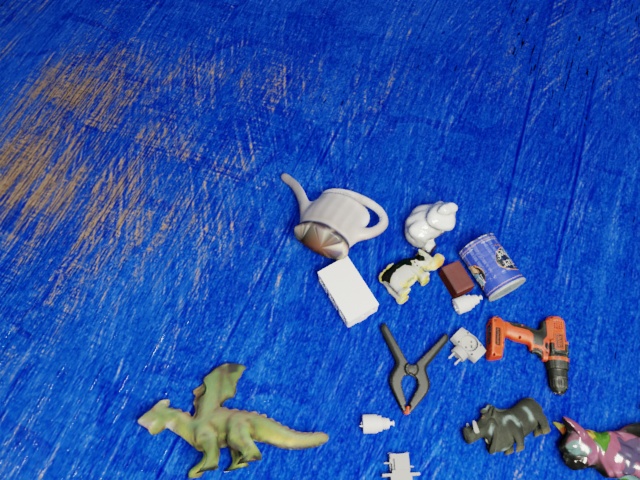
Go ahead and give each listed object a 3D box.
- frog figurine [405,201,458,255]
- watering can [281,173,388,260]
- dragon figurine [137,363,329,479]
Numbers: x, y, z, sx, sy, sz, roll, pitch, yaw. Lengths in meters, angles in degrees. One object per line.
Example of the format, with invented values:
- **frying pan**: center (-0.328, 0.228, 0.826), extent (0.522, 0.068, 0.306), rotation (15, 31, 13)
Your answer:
- **frog figurine**: center (0.284, -0.051, 1.330), extent (0.138, 0.156, 0.124), rotation (-38, 68, -14)
- **watering can**: center (0.004, -0.069, 1.373), extent (0.349, 0.101, 0.229), rotation (20, 47, 20)
- **dragon figurine**: center (-0.202, 0.392, 1.168), extent (0.411, 0.119, 0.248), rotation (-12, 57, -5)
